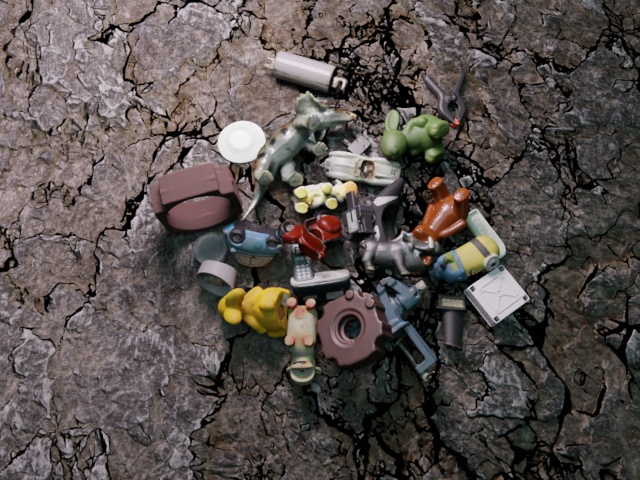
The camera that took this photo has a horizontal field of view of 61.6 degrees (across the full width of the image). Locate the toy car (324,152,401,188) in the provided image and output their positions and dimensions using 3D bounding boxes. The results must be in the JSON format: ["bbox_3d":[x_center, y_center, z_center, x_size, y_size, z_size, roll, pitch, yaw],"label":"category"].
[{"bbox_3d":[0.111,-0.185,1.412,0.202,0.056,0.073,10,90,5],"label":"toy car"}]

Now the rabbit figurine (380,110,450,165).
[{"bbox_3d":[0.227,-0.271,1.399,0.170,0.121,0.159,-21,55,-20],"label":"rabbit figurine"}]

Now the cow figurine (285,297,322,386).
[{"bbox_3d":[-0.042,0.247,1.266,0.086,0.127,0.195,-3,57,5],"label":"cow figurine"}]

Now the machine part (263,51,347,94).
[{"bbox_3d":[-0.042,-0.470,1.505,0.243,0.079,0.079,18,74,9],"label":"machine part"}]

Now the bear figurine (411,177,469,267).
[{"bbox_3d":[0.278,-0.040,1.337,0.196,0.131,0.120,-41,46,-14],"label":"bear figurine"}]

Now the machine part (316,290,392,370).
[{"bbox_3d":[0.074,0.202,1.212,0.179,0.056,0.179,-13,66,29],"label":"machine part"}]

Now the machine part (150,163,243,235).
[{"bbox_3d":[-0.303,-0.100,1.332,0.201,0.201,0.087,-16,71,-3],"label":"machine part"}]

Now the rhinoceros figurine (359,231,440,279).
[{"bbox_3d":[0.188,0.034,1.274,0.190,0.073,0.112,0,75,6],"label":"rhinoceros figurine"}]

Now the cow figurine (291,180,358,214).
[{"bbox_3d":[0.011,-0.115,1.391,0.167,0.098,0.068,-9,100,-9],"label":"cow figurine"}]

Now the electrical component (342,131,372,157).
[{"bbox_3d":[0.109,-0.253,1.460,0.094,0.021,0.063,42,78,14],"label":"electrical component"}]

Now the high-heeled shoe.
[{"bbox_3d":[0.187,-0.027,1.342,0.145,0.086,0.248,31,94,31],"label":"high-heeled shoe"}]

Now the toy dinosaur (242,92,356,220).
[{"bbox_3d":[-0.090,-0.237,1.412,0.405,0.131,0.192,-41,31,2],"label":"toy dinosaur"}]

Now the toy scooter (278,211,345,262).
[{"bbox_3d":[-0.003,-0.004,1.319,0.184,0.075,0.135,-14,46,-38],"label":"toy scooter"}]

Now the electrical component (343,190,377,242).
[{"bbox_3d":[0.094,-0.061,1.337,0.048,0.075,0.119,4,68,-35],"label":"electrical component"}]

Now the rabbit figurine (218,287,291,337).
[{"bbox_3d":[-0.171,0.169,1.284,0.173,0.162,0.121,2,84,21],"label":"rabbit figurine"}]

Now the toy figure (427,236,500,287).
[{"bbox_3d":[0.352,0.052,1.316,0.180,0.082,0.089,-20,87,11],"label":"toy figure"}]

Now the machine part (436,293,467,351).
[{"bbox_3d":[0.321,0.198,1.303,0.084,0.039,0.139,3,71,-5],"label":"machine part"}]

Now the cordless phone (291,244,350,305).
[{"bbox_3d":[-0.003,0.064,1.342,0.147,0.088,0.184,-9,53,0],"label":"cordless phone"}]

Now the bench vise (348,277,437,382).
[{"bbox_3d":[0.195,0.212,1.252,0.224,0.128,0.241,-35,73,-8],"label":"bench vise"}]

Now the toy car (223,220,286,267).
[{"bbox_3d":[-0.165,0.015,1.348,0.162,0.109,0.102,13,108,1],"label":"toy car"}]
